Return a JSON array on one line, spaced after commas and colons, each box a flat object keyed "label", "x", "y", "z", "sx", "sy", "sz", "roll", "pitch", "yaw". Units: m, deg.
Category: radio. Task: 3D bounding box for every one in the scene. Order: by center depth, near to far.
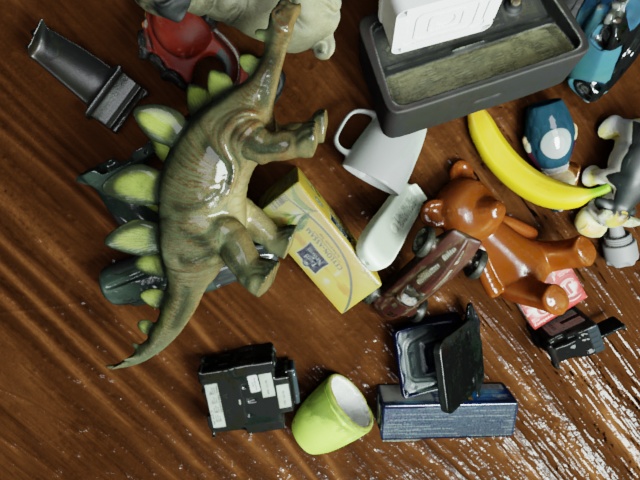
[{"label": "radio", "x": 0.163, "y": -0.215, "z": 0.610, "sx": 0.230, "sy": 0.073, "sz": 0.131, "roll": -18, "pitch": 75, "yaw": -3}]

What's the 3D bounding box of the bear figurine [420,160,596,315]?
[{"label": "bear figurine", "x": 0.235, "y": -0.009, "z": 0.690, "sx": 0.195, "sy": 0.132, "sz": 0.120, "roll": 49, "pitch": 68, "yaw": -20}]

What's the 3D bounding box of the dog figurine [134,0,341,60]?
[{"label": "dog figurine", "x": -0.084, "y": -0.239, "z": 0.551, "sx": 0.190, "sy": 0.121, "sz": 0.172, "roll": -38, "pitch": 92, "yaw": -26}]

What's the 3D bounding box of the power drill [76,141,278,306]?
[{"label": "power drill", "x": -0.189, "y": -0.023, "z": 0.679, "sx": 0.232, "sy": 0.086, "sz": 0.207, "roll": -21, "pitch": 115, "yaw": 5}]

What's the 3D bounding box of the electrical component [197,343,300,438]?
[{"label": "electrical component", "x": -0.097, "y": 0.212, "z": 0.764, "sx": 0.134, "sy": 0.058, "sz": 0.114, "roll": -7, "pitch": 110, "yaw": -3}]

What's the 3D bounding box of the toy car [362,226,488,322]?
[{"label": "toy car", "x": 0.129, "y": 0.052, "z": 0.685, "sx": 0.089, "sy": 0.053, "sz": 0.202, "roll": 26, "pitch": 143, "yaw": -11}]

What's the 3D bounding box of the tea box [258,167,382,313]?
[{"label": "tea box", "x": -0.001, "y": -0.002, "z": 0.684, "sx": 0.068, "sy": 0.098, "sz": 0.169, "roll": -36, "pitch": 108, "yaw": 8}]

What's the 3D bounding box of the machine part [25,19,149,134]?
[{"label": "machine part", "x": -0.280, "y": -0.194, "z": 0.634, "sx": 0.139, "sy": 0.039, "sz": 0.084, "roll": 40, "pitch": 105, "yaw": -16}]

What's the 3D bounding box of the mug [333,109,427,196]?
[{"label": "mug", "x": 0.078, "y": -0.125, "z": 0.667, "sx": 0.109, "sy": 0.081, "sz": 0.107, "roll": 31, "pitch": 90, "yaw": -4}]

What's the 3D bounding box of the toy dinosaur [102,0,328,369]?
[{"label": "toy dinosaur", "x": -0.124, "y": -0.027, "z": 0.580, "sx": 0.199, "sy": 0.105, "sz": 0.470, "roll": 22, "pitch": 107, "yaw": 5}]

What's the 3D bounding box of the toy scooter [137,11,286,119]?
[{"label": "toy scooter", "x": -0.141, "y": -0.196, "z": 0.620, "sx": 0.183, "sy": 0.075, "sz": 0.135, "roll": 42, "pitch": 91, "yaw": -17}]

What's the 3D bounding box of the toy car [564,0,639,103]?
[{"label": "toy car", "x": 0.318, "y": -0.243, "z": 0.625, "sx": 0.103, "sy": 0.161, "sz": 0.109, "roll": 40, "pitch": 89, "yaw": 26}]

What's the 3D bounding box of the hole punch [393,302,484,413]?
[{"label": "hole punch", "x": 0.170, "y": 0.167, "z": 0.761, "sx": 0.116, "sy": 0.092, "sz": 0.142, "roll": -18, "pitch": 101, "yaw": -41}]

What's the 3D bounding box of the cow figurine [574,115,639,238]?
[{"label": "cow figurine", "x": 0.395, "y": -0.073, "z": 0.693, "sx": 0.068, "sy": 0.098, "sz": 0.167, "roll": 8, "pitch": 106, "yaw": -14}]

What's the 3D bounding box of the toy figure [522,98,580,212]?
[{"label": "toy figure", "x": 0.303, "y": -0.104, "z": 0.699, "sx": 0.064, "sy": 0.058, "sz": 0.154, "roll": -4, "pitch": 114, "yaw": 37}]

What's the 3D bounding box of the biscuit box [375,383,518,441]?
[{"label": "biscuit box", "x": 0.186, "y": 0.253, "z": 0.798, "sx": 0.203, "sy": 0.059, "sz": 0.062, "roll": 1, "pitch": 106, "yaw": -4}]

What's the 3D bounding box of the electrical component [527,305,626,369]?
[{"label": "electrical component", "x": 0.369, "y": 0.129, "z": 0.766, "sx": 0.119, "sy": 0.075, "sz": 0.047, "roll": -26, "pitch": 108, "yaw": 8}]
